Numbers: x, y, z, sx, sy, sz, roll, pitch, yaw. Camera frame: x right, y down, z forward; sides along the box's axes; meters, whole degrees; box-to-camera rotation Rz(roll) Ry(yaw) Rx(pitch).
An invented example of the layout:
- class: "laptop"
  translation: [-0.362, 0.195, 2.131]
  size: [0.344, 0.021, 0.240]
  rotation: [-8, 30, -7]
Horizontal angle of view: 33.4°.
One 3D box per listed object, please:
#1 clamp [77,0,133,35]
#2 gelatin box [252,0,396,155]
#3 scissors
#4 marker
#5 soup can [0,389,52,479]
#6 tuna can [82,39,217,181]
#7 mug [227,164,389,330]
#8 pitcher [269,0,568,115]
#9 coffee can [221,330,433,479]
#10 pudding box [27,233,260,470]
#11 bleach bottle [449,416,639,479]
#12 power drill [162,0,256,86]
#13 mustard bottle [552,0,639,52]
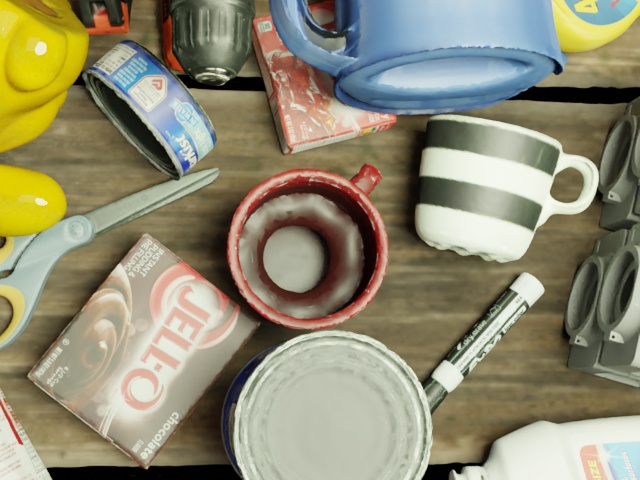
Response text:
- class: "clamp"
  translation: [-0.137, -0.215, 0.646]
  size: [0.039, 0.120, 0.171]
  rotation: [-5, 86, 13]
- class: "gelatin box"
  translation: [0.001, -0.107, 0.689]
  size: [0.073, 0.030, 0.089]
  rotation: [-15, 85, -10]
- class: "scissors"
  translation: [-0.155, 0.015, 0.660]
  size: [0.201, 0.016, 0.096]
  rotation: [-8, 85, -8]
- class: "marker"
  translation: [0.098, 0.070, 0.683]
  size: [0.020, 0.020, 0.121]
  rotation: [44, 79, 0]
- class: "soup can"
  translation: [-0.198, 0.131, 0.613]
  size: [0.068, 0.068, 0.102]
  rotation: [-29, 88, -10]
- class: "tuna can"
  translation: [-0.102, -0.078, 0.644]
  size: [0.033, 0.086, 0.086]
  rotation: [-44, 90, -13]
- class: "mug"
  translation: [-0.004, 0.001, 0.647]
  size: [0.093, 0.081, 0.117]
  rotation: [38, 79, -1]
- class: "pitcher"
  translation: [0.056, -0.202, 0.627]
  size: [0.145, 0.149, 0.243]
  rotation: [-7, 81, 21]
- class: "coffee can"
  translation: [-0.002, 0.105, 0.604]
  size: [0.102, 0.140, 0.103]
  rotation: [1, 82, -7]
- class: "pudding box"
  translation: [-0.105, 0.067, 0.647]
  size: [0.090, 0.039, 0.113]
  rotation: [38, 79, -1]
- class: "bleach bottle"
  translation: [0.206, 0.161, 0.664]
  size: [0.250, 0.068, 0.102]
  rotation: [-1, 82, -5]
- class: "power drill"
  translation: [-0.062, -0.157, 0.608]
  size: [0.057, 0.188, 0.184]
  rotation: [3, 80, -9]
- class: "mustard bottle"
  translation: [0.180, -0.179, 0.708]
  size: [0.191, 0.058, 0.096]
  rotation: [-26, 89, -10]
